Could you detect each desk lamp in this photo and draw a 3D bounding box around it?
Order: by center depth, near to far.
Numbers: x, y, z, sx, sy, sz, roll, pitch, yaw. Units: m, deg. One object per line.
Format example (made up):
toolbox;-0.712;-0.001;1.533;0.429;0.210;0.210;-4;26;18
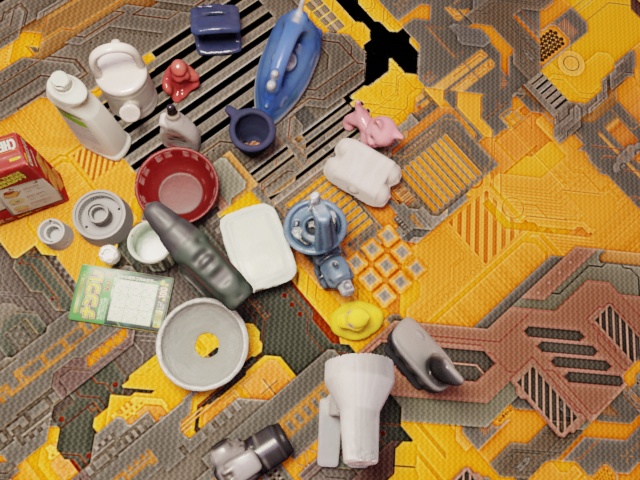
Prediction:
desk lamp;0.061;0.303;0.995;0.118;0.213;0.203;3;77;-5

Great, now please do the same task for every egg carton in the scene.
egg carton;0.087;-0.137;1.175;0.150;0.069;0.107;29;76;2

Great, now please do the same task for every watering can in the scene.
watering can;-0.376;-0.311;1.104;0.101;0.194;0.173;-36;83;-12

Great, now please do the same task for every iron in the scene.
iron;-0.075;-0.361;1.174;0.118;0.141;0.258;18;76;-1

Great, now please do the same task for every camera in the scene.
camera;-0.109;0.401;1.013;0.137;0.100;0.143;-29;81;-11

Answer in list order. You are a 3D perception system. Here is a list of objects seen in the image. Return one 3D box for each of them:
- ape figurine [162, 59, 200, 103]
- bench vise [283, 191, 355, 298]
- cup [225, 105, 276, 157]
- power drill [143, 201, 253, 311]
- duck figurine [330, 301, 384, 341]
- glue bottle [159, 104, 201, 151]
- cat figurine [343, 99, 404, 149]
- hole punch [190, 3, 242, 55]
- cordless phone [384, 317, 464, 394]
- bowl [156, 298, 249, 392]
ape figurine;-0.287;-0.336;1.172;0.078;0.092;0.076;-3;77;-6
bench vise;0.018;-0.004;1.059;0.207;0.219;0.121;45;77;6
cup;-0.146;-0.215;1.156;0.117;0.095;0.092;42;77;5
power drill;-0.216;0.039;1.031;0.229;0.208;0.076;42;77;5
duck figurine;0.074;0.151;1.098;0.104;0.086;0.077;-6;78;-7
glue bottle;-0.276;-0.220;1.104;0.078;0.173;0.037;6;76;-4
cat figurine;0.110;-0.234;1.175;0.067;0.117;0.128;-37;83;-12
hole punch;-0.221;-0.456;1.207;0.109;0.091;0.101;-7;78;-7
cordless phone;0.197;0.209;1.046;0.094;0.185;0.147;-43;84;-13
bowl;-0.214;0.195;1.064;0.167;0.074;0.167;1;77;-5
